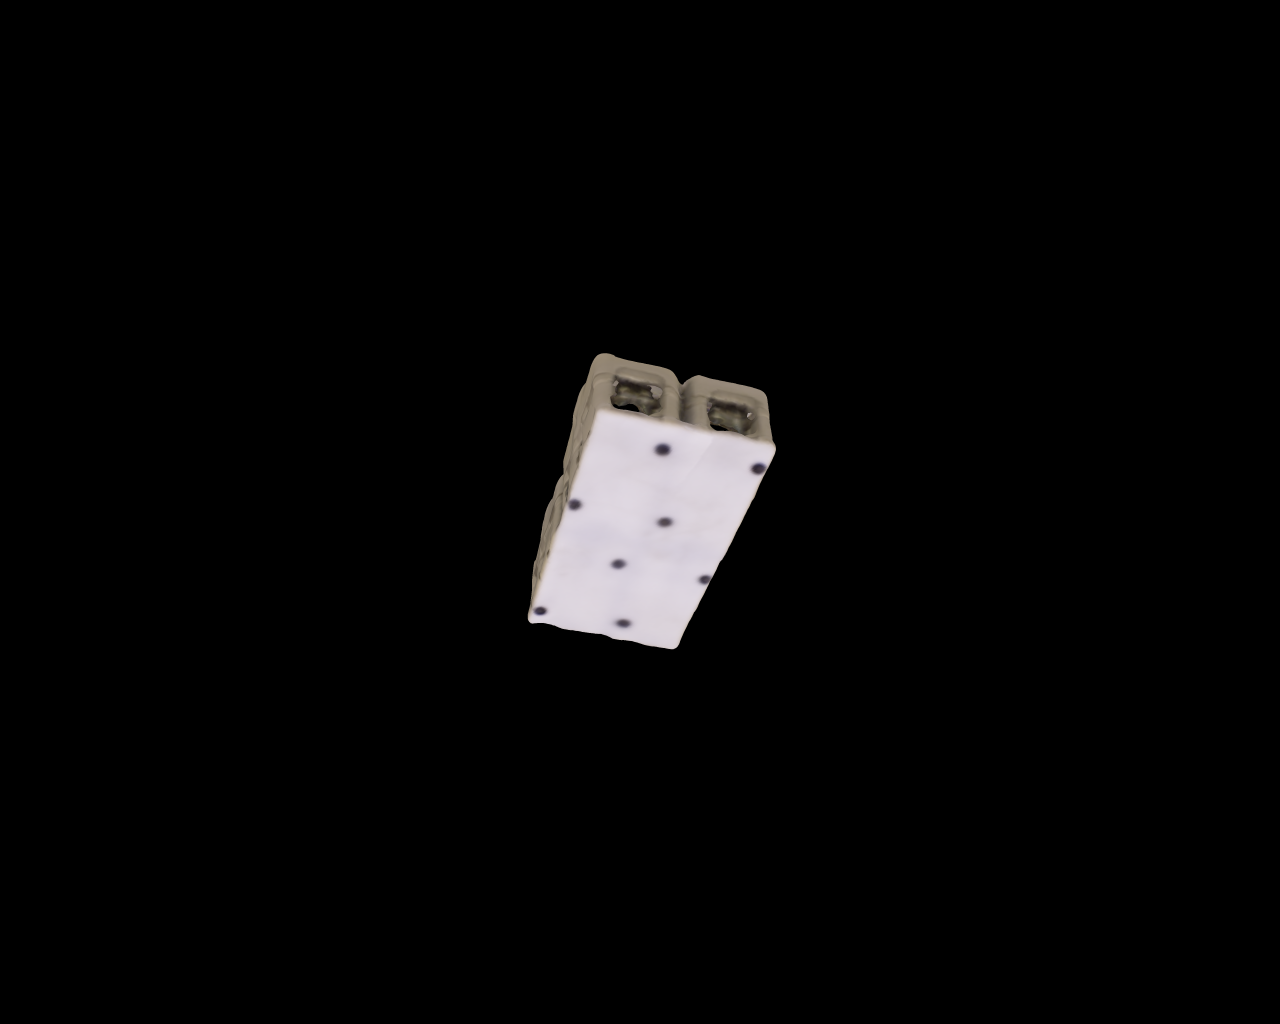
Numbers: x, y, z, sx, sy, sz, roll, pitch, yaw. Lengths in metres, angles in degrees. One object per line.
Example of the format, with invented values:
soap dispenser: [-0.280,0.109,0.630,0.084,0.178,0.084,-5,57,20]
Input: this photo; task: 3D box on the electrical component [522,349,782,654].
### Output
electrical component: [0.001,-0.003,0.650,0.105,0.060,0.186,11,-47,-11]
